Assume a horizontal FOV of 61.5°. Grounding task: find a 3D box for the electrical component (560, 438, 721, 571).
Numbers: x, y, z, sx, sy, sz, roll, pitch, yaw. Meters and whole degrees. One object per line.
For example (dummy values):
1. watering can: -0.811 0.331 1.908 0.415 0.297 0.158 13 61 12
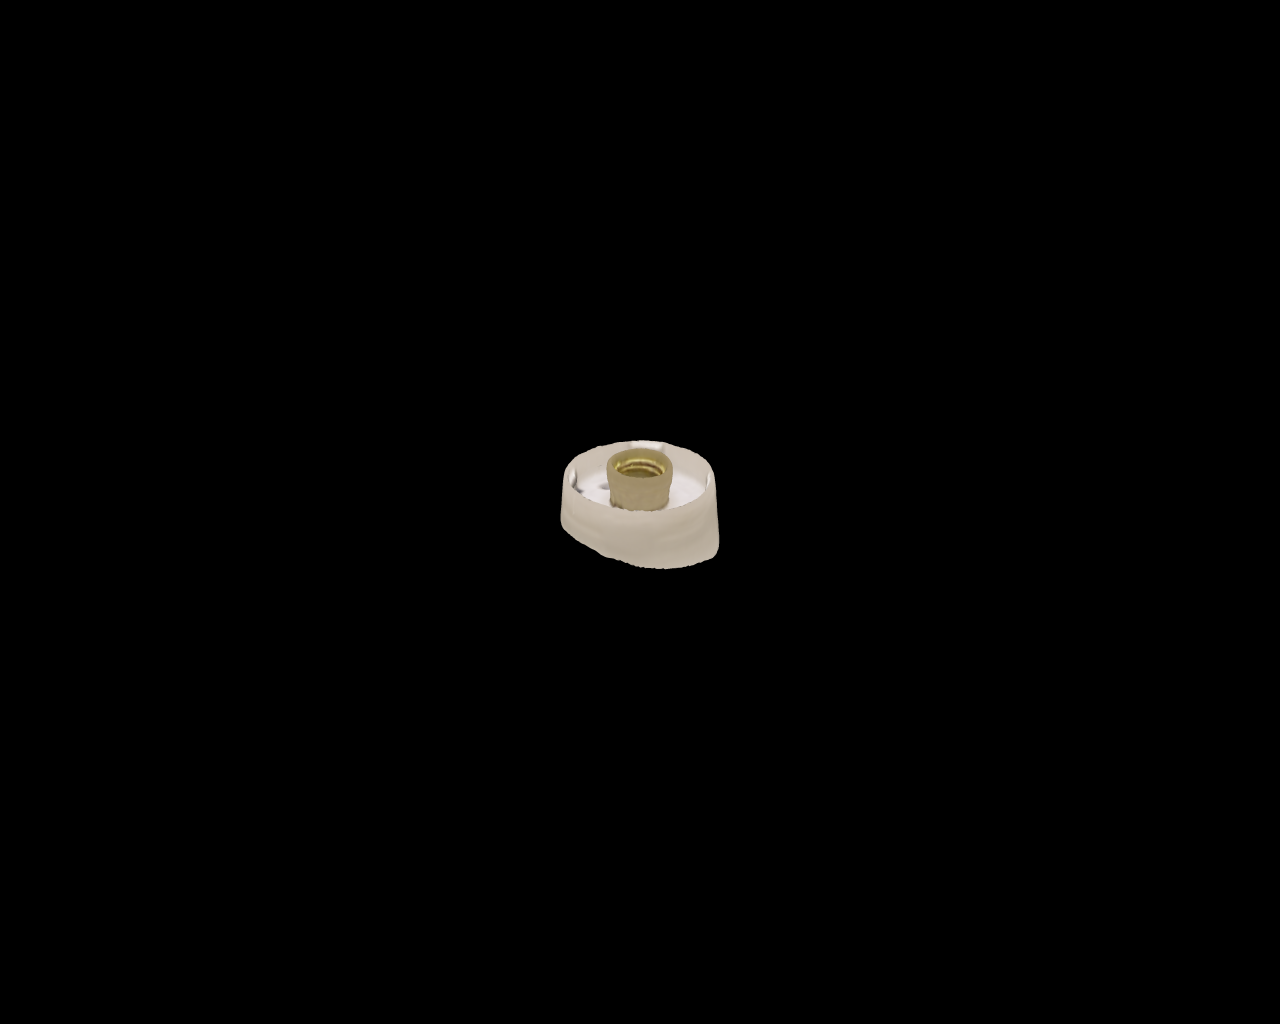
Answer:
1. electrical component: 0.001 -0.003 0.650 0.099 0.064 0.099 0 30 0
